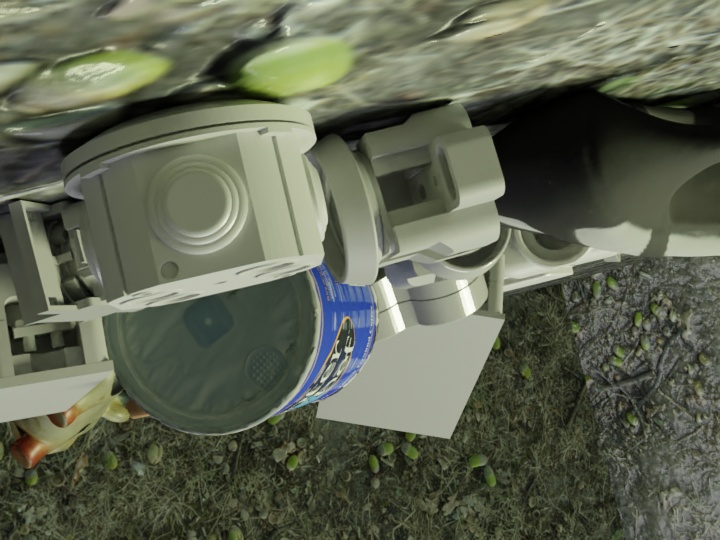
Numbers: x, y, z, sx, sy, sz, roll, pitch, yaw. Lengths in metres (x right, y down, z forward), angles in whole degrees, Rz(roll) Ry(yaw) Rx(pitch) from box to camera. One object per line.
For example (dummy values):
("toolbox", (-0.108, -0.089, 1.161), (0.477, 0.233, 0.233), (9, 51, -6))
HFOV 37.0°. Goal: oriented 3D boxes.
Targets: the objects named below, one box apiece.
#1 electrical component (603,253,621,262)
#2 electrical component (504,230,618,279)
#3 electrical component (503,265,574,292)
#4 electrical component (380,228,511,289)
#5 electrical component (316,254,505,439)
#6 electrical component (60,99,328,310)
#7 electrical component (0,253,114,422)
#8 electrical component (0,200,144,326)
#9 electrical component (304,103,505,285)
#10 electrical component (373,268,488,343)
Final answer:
("electrical component", (0.205, -0.039, 0.811), (0.057, 0.058, 0.078), (-18, 175, 18))
("electrical component", (0.138, -0.029, 0.758), (0.095, 0.053, 0.059), (-14, 175, 12))
("electrical component", (0.110, -0.011, 0.877), (0.109, 0.056, 0.109), (-15, 175, 20))
("electrical component", (0.042, -0.022, 0.550), (0.078, 0.058, 0.057), (-12, 178, -21))
("electrical component", (0.032, 0.048, 0.772), (0.105, 0.060, 0.186), (9, 147, -2))
("electrical component", (-0.050, -0.020, 0.339), (0.080, 0.051, 0.080), (-13, 175, -1))
("electrical component", (-0.190, 0.039, 0.520), (0.105, 0.060, 0.186), (-8, 171, -23))
("electrical component", (-0.097, -0.007, 0.419), (0.064, 0.042, 0.081), (-18, 175, 12))
("electrical component", (0.013, -0.027, 0.403), (0.057, 0.058, 0.078), (-15, 176, -14))
("electrical component", (0.000, 0.000, 0.636), (0.138, 0.073, 0.052), (-15, -155, 10))
